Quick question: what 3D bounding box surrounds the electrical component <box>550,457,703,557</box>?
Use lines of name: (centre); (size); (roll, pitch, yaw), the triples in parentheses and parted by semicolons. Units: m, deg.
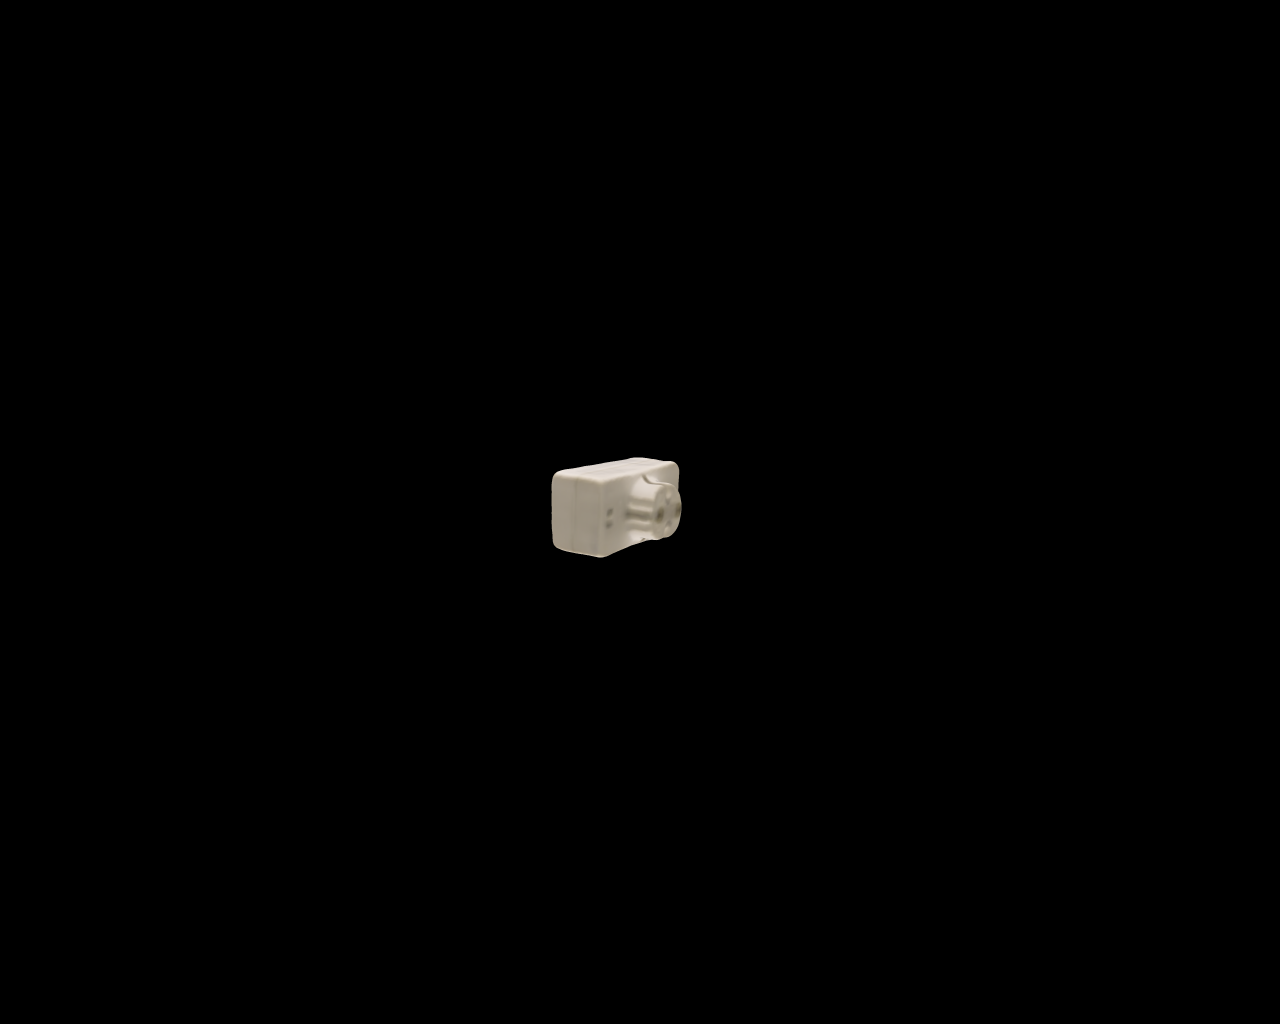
electrical component: (0.001, -0.003, 0.650); (0.076, 0.047, 0.083); (8, 14, 35)
